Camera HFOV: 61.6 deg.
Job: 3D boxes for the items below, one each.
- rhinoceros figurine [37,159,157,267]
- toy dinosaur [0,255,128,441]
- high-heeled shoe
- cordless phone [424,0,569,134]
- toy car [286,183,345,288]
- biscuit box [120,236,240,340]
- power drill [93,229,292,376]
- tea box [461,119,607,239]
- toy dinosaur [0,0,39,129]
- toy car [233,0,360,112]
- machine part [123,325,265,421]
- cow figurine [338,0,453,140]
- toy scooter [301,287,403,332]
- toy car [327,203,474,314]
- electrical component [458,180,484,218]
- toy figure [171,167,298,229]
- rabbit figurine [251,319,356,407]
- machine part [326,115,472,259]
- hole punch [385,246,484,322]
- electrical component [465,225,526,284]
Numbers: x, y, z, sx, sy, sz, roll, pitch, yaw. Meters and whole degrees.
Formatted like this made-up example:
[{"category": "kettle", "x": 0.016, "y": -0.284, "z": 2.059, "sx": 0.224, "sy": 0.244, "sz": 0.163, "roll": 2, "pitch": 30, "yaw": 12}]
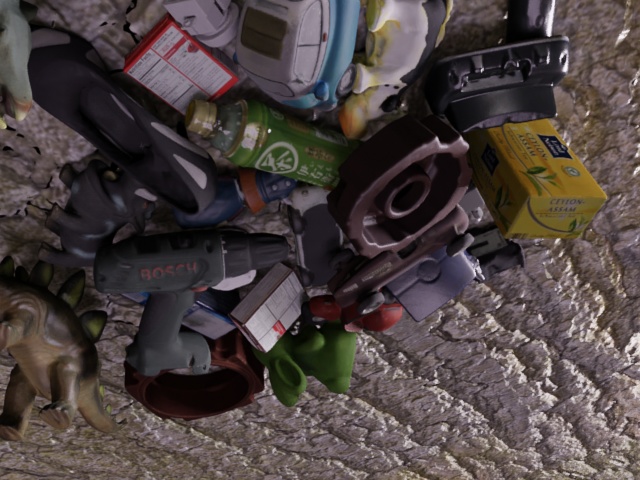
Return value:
[{"category": "rhinoceros figurine", "x": -0.255, "y": -0.033, "z": 0.628, "sx": 0.112, "sy": 0.073, "sz": 0.190, "roll": 24, "pitch": 127, "yaw": -32}, {"category": "toy dinosaur", "x": -0.347, "y": 0.153, "z": 0.705, "sx": 0.105, "sy": 0.199, "sz": 0.470, "roll": -2, "pitch": 127, "yaw": 2}, {"category": "high-heeled shoe", "x": -0.211, "y": -0.107, "z": 0.507, "sx": 0.248, "sy": 0.145, "sz": 0.086, "roll": 20, "pitch": 128, "yaw": -33}, {"category": "cordless phone", "x": 0.183, "y": -0.214, "z": 0.553, "sx": 0.147, "sy": 0.089, "sz": 0.184, "roll": -10, "pitch": 126, "yaw": 0}, {"category": "toy car", "x": -0.002, "y": -0.002, "z": 0.737, "sx": 0.073, "sy": 0.056, "sz": 0.201, "roll": -15, "pitch": 139, "yaw": -7}, {"category": "biscuit box", "x": -0.202, "y": 0.071, "z": 0.760, "sx": 0.059, "sy": 0.063, "sz": 0.202, "roll": -32, "pitch": 134, "yaw": 22}, {"category": "power drill", "x": -0.162, "y": 0.078, "z": 0.680, "sx": 0.232, "sy": 0.086, "sz": 0.207, "roll": 1, "pitch": 131, "yaw": -22}, {"category": "tea box", "x": 0.235, "y": -0.082, "z": 0.622, "sx": 0.098, "sy": 0.170, "sz": 0.068, "roll": -2, "pitch": 136, "yaw": -14}, {"category": "toy dinosaur", "x": -0.229, "y": -0.283, "z": 0.345, "sx": 0.192, "sy": 0.131, "sz": 0.404, "roll": -1, "pitch": 130, "yaw": -13}, {"category": "toy car", "x": -0.023, "y": -0.185, "z": 0.477, "sx": 0.109, "sy": 0.103, "sz": 0.161, "roll": 28, "pitch": 132, "yaw": 13}, {"category": "machine part", "x": -0.206, "y": 0.220, "z": 0.902, "sx": 0.201, "sy": 0.087, "sz": 0.201, "roll": -17, "pitch": 139, "yaw": 4}, {"category": "cow figurine", "x": 0.072, "y": -0.181, "z": 0.558, "sx": 0.098, "sy": 0.068, "sz": 0.167, "roll": -5, "pitch": 138, "yaw": -17}, {"category": "toy scooter", "x": 0.073, "y": 0.091, "z": 0.811, "sx": 0.184, "sy": 0.075, "sz": 0.135, "roll": 6, "pitch": 149, "yaw": -37}, {"category": "toy car", "x": 0.100, "y": 0.016, "z": 0.695, "sx": 0.202, "sy": 0.089, "sz": 0.053, "roll": -32, "pitch": 162, "yaw": 2}, {"category": "electrical component", "x": 0.194, "y": -0.054, "z": 0.752, "sx": 0.063, "sy": 0.021, "sz": 0.094, "roll": -27, "pitch": 137, "yaw": 15}, {"category": "toy figure", "x": -0.103, "y": -0.057, "z": 0.652, "sx": 0.154, "sy": 0.058, "sz": 0.064, "roll": -18, "pitch": 144, "yaw": -1}, {"category": "rabbit figurine", "x": -0.035, "y": 0.190, "z": 0.883, "sx": 0.170, "sy": 0.159, "sz": 0.121, "roll": 11, "pitch": 145, "yaw": -3}, {"category": "machine part", "x": 0.090, "y": -0.059, "z": 0.609, "sx": 0.179, "sy": 0.056, "sz": 0.179, "roll": -26, "pitch": 147, "yaw": -19}, {"category": "hole punch", "x": 0.146, "y": 0.038, "z": 0.755, "sx": 0.116, "sy": 0.092, "sz": 0.142, "roll": -39, "pitch": 92, "yaw": 30}, {"category": "electrical component", "x": 0.238, "y": 0.024, "z": 0.807, "sx": 0.119, "sy": 0.075, "sz": 0.047, "roll": -25, "pitch": 135, "yaw": 8}]
